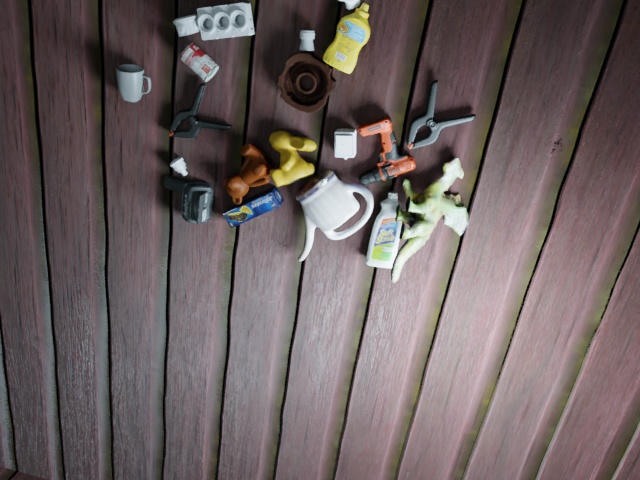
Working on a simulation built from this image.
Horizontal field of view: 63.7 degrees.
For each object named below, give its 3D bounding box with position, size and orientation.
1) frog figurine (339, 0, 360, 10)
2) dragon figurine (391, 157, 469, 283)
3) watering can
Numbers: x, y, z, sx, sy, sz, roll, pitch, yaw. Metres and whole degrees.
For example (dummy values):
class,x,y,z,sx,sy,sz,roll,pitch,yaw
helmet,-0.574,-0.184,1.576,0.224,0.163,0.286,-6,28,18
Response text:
class,x,y,z,sx,sy,sz,roll,pitch,yaw
frog figurine,0.078,-0.729,1.420,0.137,0.125,0.157,-36,-39,5
dragon figurine,0.353,-0.058,1.588,0.243,0.406,0.123,5,14,-13
watering can,0.005,-0.084,1.670,0.344,0.223,0.106,-35,10,21
